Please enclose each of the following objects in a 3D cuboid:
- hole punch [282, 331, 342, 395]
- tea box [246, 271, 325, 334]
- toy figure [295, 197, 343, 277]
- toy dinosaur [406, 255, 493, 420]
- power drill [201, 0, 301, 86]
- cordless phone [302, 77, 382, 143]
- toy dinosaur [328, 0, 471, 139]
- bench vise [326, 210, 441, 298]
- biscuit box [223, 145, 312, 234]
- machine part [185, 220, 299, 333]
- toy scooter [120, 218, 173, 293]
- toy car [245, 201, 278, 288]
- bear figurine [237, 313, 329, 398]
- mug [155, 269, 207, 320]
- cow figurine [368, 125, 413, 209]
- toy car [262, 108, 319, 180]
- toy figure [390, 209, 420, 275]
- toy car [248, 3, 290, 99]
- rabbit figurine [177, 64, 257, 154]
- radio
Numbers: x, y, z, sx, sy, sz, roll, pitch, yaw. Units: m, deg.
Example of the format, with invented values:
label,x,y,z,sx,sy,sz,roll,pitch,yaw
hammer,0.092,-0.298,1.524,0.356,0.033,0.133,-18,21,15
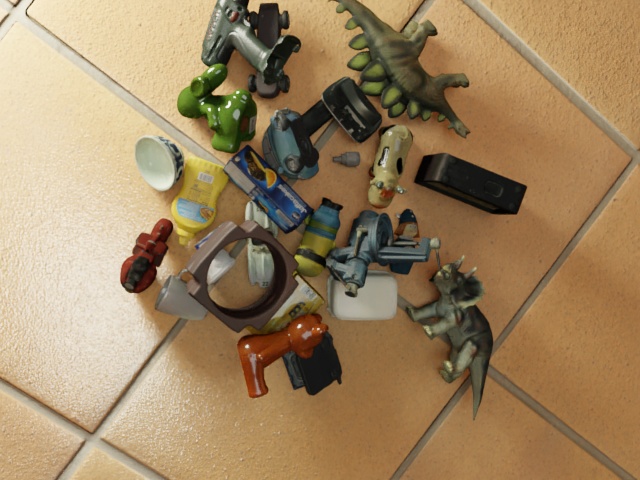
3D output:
label,x,y,z,sx,sy,sz,roll,pitch,yaw
hole punch,-0.020,0.286,1.252,0.116,0.092,0.142,-23,97,-37
tea box,-0.081,0.163,1.228,0.169,0.068,0.098,-43,100,-1
toy figure,-0.006,-0.005,1.213,0.082,0.089,0.180,24,97,29
toy dinosaur,0.346,0.219,1.286,0.192,0.131,0.404,-30,106,-5
power drill,-0.142,-0.435,1.109,0.207,0.086,0.232,37,107,13
cordless phone,0.035,-0.262,1.212,0.184,0.089,0.146,-39,101,7
toy dinosaur,0.172,-0.402,1.201,0.198,0.105,0.471,-40,96,0
bench vise,0.139,0.027,1.173,0.241,0.224,0.128,0,132,25
biscuit box,-0.112,-0.107,1.158,0.202,0.059,0.063,45,58,-6
machine part,-0.162,0.073,1.125,0.200,0.087,0.201,45,78,-24
toy scooter,-0.369,0.038,1.136,0.075,0.135,0.184,28,92,-13
toy car,-0.129,0.009,1.212,0.073,0.056,0.201,-4,96,-9
bear figurine,-0.074,0.236,1.147,0.196,0.120,0.131,-13,103,-13
mug,-0.294,0.124,1.190,0.107,0.081,0.109,29,85,-22
cow figurine,0.158,-0.164,1.208,0.085,0.127,0.194,16,90,-8
toy car,-0.076,-0.200,1.176,0.103,0.109,0.161,-17,104,30
toy figure,0.203,0.003,1.269,0.064,0.058,0.154,7,93,-49
toy car,-0.110,-0.411,1.177,0.089,0.053,0.202,1,94,11
rabbit figurine,-0.229,-0.278,1.125,0.170,0.121,0.159,21,137,12
radio,0.348,-0.127,1.240,0.229,0.131,0.073,19,91,-11
